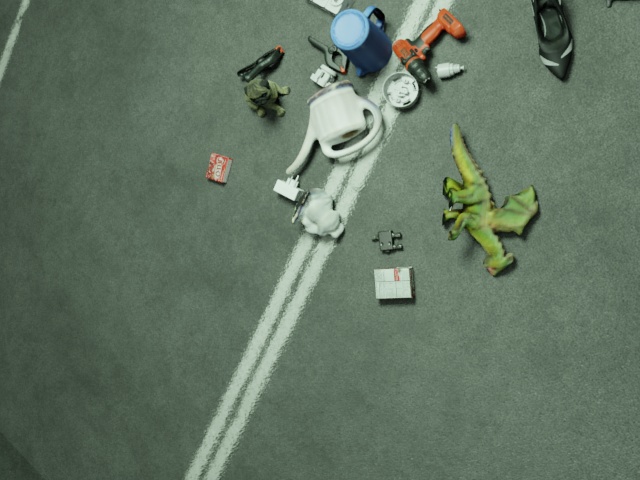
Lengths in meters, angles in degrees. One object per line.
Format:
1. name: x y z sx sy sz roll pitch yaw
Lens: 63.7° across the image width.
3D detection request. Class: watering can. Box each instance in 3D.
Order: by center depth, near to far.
1. watering can: 0.018 -0.347 1.571 0.345 0.104 0.226 -21 79 21

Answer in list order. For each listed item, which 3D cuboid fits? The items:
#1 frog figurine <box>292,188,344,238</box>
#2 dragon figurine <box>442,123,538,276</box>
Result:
1. frog figurine: 0.005 -0.080 1.584 0.159 0.123 0.137 25 90 -14
2. dragon figurine: 0.459 -0.108 1.392 0.243 0.122 0.410 4 91 6
